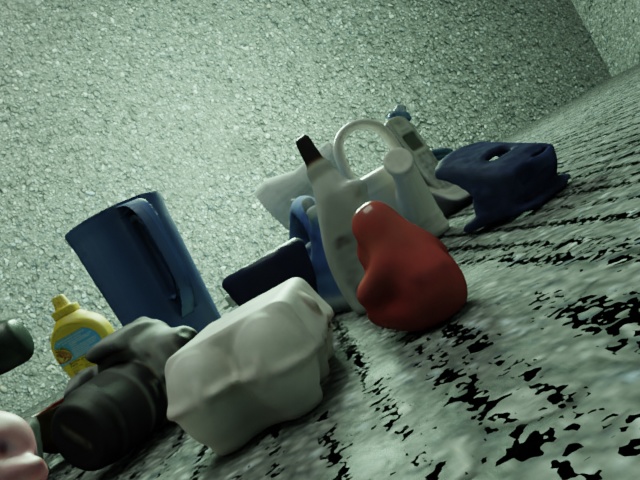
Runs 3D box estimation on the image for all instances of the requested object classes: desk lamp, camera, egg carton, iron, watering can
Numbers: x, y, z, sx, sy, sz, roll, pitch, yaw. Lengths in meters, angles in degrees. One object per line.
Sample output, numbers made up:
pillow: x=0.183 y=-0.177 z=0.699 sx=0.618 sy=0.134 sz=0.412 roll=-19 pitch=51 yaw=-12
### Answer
desk lamp: x=0.013 y=-0.055 z=1.040 sx=0.203 sy=0.213 sz=0.118 roll=-29 pitch=2 yaw=5
camera: x=-0.184 y=0.140 z=0.516 sx=0.143 sy=0.101 sz=0.137 roll=-29 pitch=2 yaw=23
egg carton: x=-0.040 y=0.081 z=0.398 sx=0.107 sy=0.069 sz=0.150 roll=-29 pitch=2 yaw=6
iron: x=0.006 y=0.002 z=0.688 sx=0.118 sy=0.141 sz=0.258 roll=-30 pitch=2 yaw=-6
watering can: x=0.093 y=-0.080 z=0.784 sx=0.101 sy=0.194 sz=0.172 roll=-31 pitch=2 yaw=-32

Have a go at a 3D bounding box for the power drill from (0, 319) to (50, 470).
power drill: x=-0.396 y=0.194 z=0.600 sx=0.230 sy=0.208 sz=0.075 roll=-30 pitch=2 yaw=-11

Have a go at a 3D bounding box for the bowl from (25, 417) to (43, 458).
bowl: x=-0.281 y=0.212 z=0.435 sx=0.167 sy=0.075 sz=0.167 roll=-29 pitch=2 yaw=1

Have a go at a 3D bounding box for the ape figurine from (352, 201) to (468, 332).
ape figurine: x=0.054 y=0.015 z=0.392 sx=0.078 sy=0.092 sz=0.076 roll=-30 pitch=2 yaw=-12

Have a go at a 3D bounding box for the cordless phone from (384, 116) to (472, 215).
cordless phone: x=0.193 y=-0.138 z=0.962 sx=0.148 sy=0.185 sz=0.094 roll=-31 pitch=3 yaw=-42

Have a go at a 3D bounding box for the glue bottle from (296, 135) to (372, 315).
glue bottle: x=0.026 y=-0.021 z=0.531 sx=0.078 sy=0.173 sz=0.037 roll=-29 pitch=2 yaw=20

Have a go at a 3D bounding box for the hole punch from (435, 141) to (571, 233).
hole punch: x=0.196 y=-0.073 z=0.617 sx=0.109 sy=0.091 sz=0.101 roll=-31 pitch=3 yaw=-37

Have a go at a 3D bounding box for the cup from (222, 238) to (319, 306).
cup: x=-0.032 y=0.055 z=0.581 sx=0.091 sy=0.095 sz=0.118 roll=-28 pitch=2 yaw=28

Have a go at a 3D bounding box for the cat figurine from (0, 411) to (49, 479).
cat figurine: x=-0.178 y=0.135 z=0.277 sx=0.067 sy=0.118 sz=0.128 roll=-29 pitch=2 yaw=17

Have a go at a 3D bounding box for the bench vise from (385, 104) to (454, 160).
bench vise: x=0.184 y=-0.158 z=1.091 sx=0.121 sy=0.220 sz=0.208 roll=-28 pitch=2 yaw=23
